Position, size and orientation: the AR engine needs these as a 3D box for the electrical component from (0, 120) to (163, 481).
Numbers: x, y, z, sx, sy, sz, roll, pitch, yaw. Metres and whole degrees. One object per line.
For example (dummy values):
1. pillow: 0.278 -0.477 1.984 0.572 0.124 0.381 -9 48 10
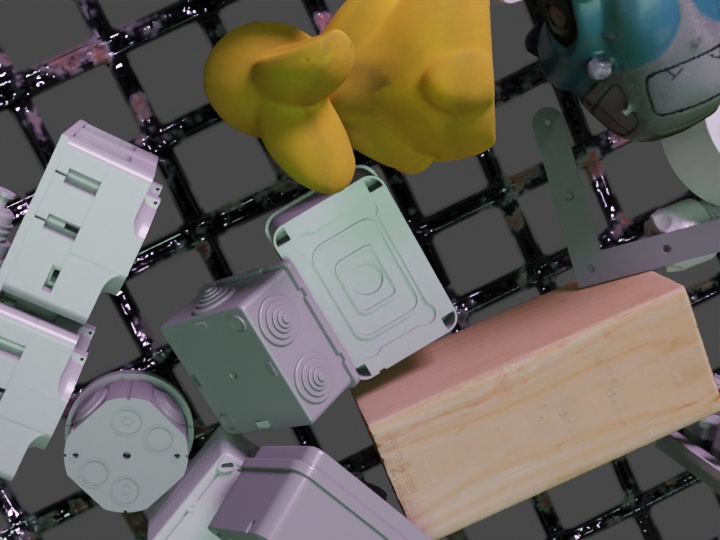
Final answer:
1. electrical component: -0.175 0.015 0.618 0.060 0.105 0.186 25 97 -13

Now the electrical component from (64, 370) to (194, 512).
1. electrical component: -0.144 0.106 0.670 0.080 0.051 0.080 -2 102 -9

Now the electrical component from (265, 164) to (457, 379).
1. electrical component: 0.000 0.000 0.668 0.078 0.057 0.113 -31 105 -2

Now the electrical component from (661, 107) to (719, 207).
1. electrical component: 0.250 -0.095 0.670 0.108 0.060 0.108 1 83 -11

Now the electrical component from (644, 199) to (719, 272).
1. electrical component: 0.222 -0.027 0.705 0.062 0.043 0.043 -20 104 -6

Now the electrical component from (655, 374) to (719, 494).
1. electrical component: 0.245 0.107 0.696 0.079 0.121 0.063 10 97 -11

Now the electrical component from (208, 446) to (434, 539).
1. electrical component: -0.019 0.154 0.619 0.113 0.078 0.057 42 62 -21

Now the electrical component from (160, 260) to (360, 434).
1. electrical component: -0.062 0.050 0.648 0.048 0.100 0.099 -44 110 -42

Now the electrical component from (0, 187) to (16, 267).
1. electrical component: -0.228 -0.013 0.637 0.040 0.040 0.078 28 96 -14

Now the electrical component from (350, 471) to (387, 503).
1. electrical component: -0.003 0.173 0.711 0.043 0.043 0.081 -1 102 -9

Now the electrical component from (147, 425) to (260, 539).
1. electrical component: -0.091 0.156 0.684 0.062 0.061 0.096 38 95 -16

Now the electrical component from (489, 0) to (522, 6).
1. electrical component: 0.117 -0.195 0.646 0.089 0.055 0.050 -18 104 -5
